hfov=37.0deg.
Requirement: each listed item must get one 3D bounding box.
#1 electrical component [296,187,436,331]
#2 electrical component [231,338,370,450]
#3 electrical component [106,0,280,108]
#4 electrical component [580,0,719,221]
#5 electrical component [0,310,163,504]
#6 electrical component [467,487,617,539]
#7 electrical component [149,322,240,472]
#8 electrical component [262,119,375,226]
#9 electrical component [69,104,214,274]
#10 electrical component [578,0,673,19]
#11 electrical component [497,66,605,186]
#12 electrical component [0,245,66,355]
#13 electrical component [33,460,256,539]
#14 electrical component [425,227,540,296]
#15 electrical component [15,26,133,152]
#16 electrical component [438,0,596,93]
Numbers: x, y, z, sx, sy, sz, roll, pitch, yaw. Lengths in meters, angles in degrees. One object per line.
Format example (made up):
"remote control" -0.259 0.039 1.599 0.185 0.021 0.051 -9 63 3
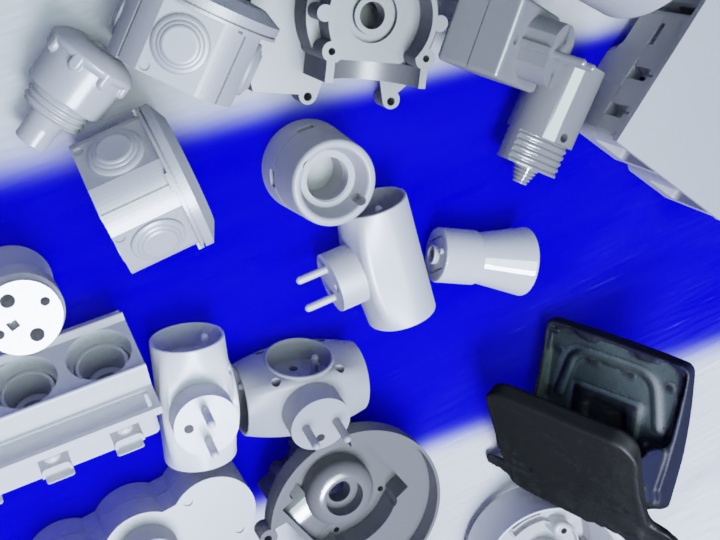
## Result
"electrical component" 0.000 0.000 0.645 0.079 0.044 0.077 -23 115 -15
"electrical component" -0.030 0.079 0.639 0.077 0.079 0.044 -10 123 -21
"electrical component" -0.086 -0.121 0.545 0.080 0.080 0.051 20 104 -28
"electrical component" 0.231 -0.142 0.688 0.105 0.060 0.186 30 94 -29
"electrical component" -0.175 0.079 0.583 0.121 0.078 0.063 -20 137 -16
"electrical component" 0.127 0.205 0.762 0.099 0.064 0.099 -8 111 -21
"electrical component" -0.091 0.079 0.612 0.044 0.079 0.077 -10 112 -17
"electrical component" -0.023 -0.055 0.614 0.055 0.047 0.055 -8 111 -21
"electrical component" -0.112 -0.042 0.561 0.051 0.080 0.080 -26 116 -8
"electrical component" 0.158 -0.196 0.613 0.060 0.108 0.108 24 97 -35
"electrical component" 0.114 -0.091 0.664 0.043 0.043 0.081 18 100 -28
"electrical component" -0.180 0.016 0.564 0.045 0.055 0.045 -8 111 -21
"electrical component" -0.125 0.164 0.630 0.138 0.074 0.052 -27 117 -13
"electrical component" 0.074 -0.008 0.678 0.065 0.044 0.044 4 106 -20
"electrical component" -0.150 -0.089 0.548 0.048 0.048 0.062 35 99 -29
"electrical component" 0.097 -0.127 0.612 0.066 0.077 0.047 -2 114 -62
